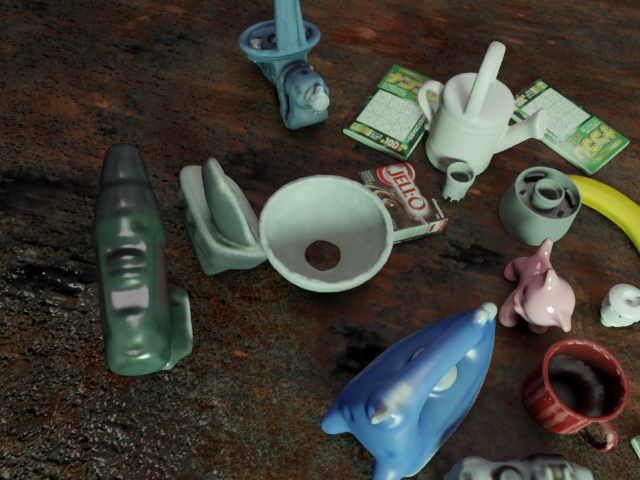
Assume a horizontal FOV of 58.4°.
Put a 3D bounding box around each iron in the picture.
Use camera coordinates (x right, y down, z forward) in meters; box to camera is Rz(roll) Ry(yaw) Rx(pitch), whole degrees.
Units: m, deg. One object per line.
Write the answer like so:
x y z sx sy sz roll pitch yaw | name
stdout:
0.125 0.134 0.614 0.259 0.141 0.118 -39 68 -24 | iron

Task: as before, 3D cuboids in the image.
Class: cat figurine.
0.266 0.057 0.687 0.067 0.118 0.128 14 58 5 | cat figurine

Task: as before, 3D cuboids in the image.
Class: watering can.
0.222 -0.183 0.790 0.173 0.194 0.101 7 58 0 | watering can

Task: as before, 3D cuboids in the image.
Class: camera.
0.202 0.283 0.550 0.143 0.101 0.137 2 58 -3 | camera

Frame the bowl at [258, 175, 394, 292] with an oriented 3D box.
0.007 0.003 0.726 0.167 0.075 0.167 2 58 -3 | bowl

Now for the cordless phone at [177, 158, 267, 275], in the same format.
-0.121 -0.055 0.687 0.094 0.185 0.147 -23 62 -18 | cordless phone

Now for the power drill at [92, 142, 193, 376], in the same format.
-0.188 0.044 0.606 0.076 0.208 0.229 -9 59 -10 | power drill

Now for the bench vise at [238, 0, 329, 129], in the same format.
-0.033 -0.285 0.819 0.122 0.220 0.207 -39 68 -24 | bench vise
